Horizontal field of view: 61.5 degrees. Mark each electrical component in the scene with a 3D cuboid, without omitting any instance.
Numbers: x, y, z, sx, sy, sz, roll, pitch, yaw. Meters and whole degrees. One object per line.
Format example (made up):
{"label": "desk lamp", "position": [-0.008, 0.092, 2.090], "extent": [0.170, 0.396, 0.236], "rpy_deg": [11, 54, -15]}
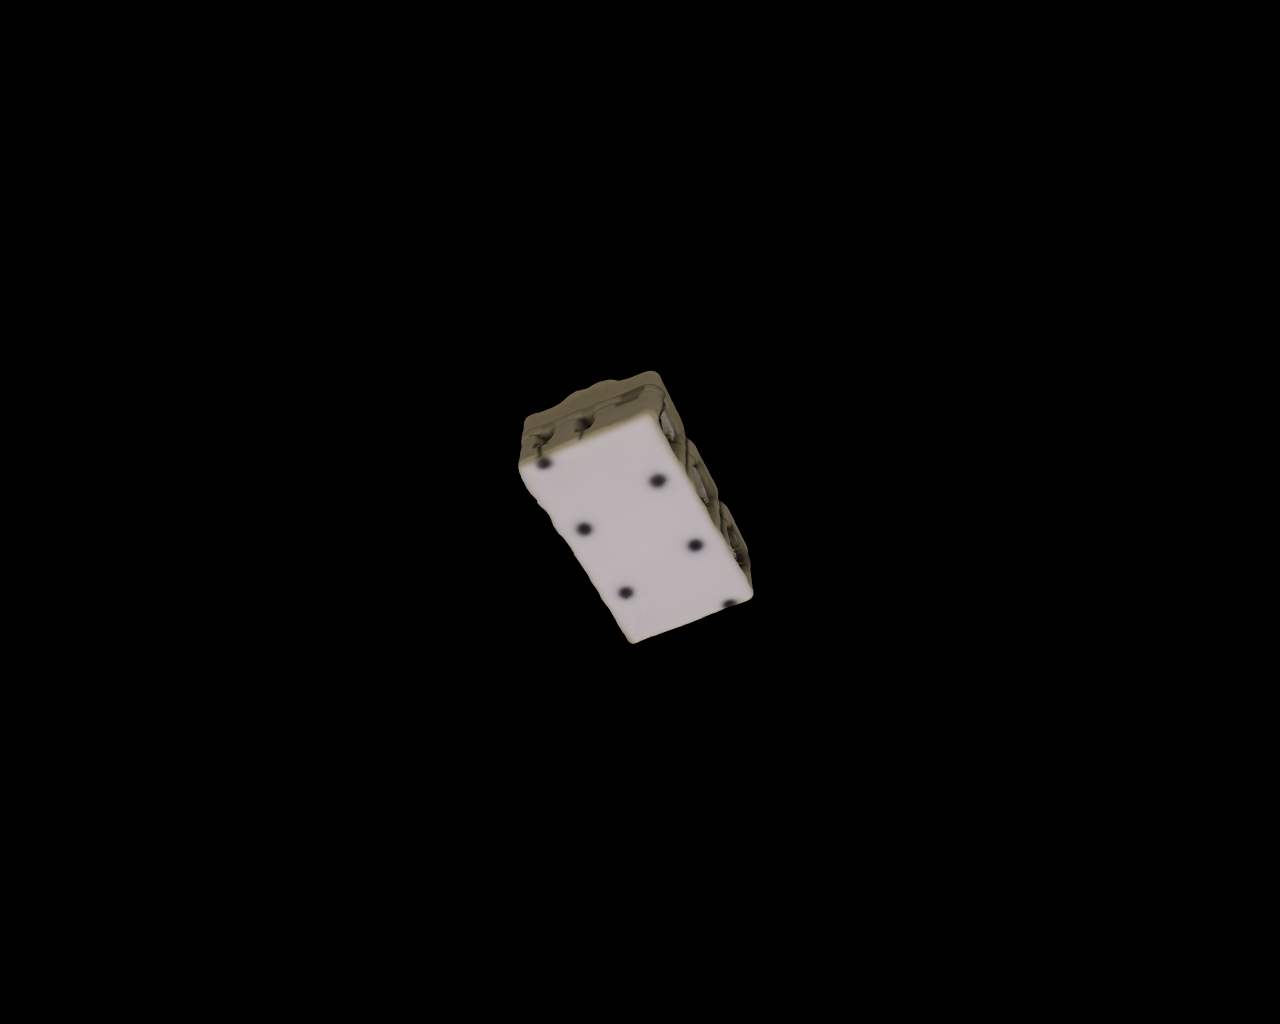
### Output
{"label": "electrical component", "position": [0.001, -0.003, 0.650], "extent": [0.089, 0.150, 0.062], "rpy_deg": [-21, 32, 14]}
